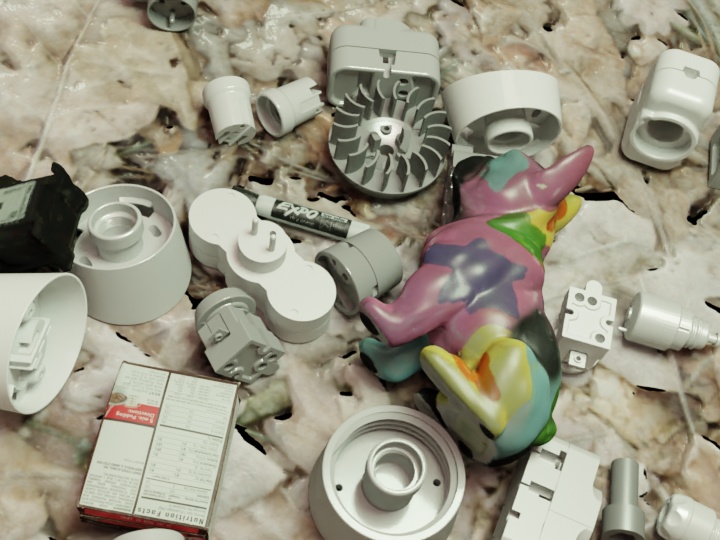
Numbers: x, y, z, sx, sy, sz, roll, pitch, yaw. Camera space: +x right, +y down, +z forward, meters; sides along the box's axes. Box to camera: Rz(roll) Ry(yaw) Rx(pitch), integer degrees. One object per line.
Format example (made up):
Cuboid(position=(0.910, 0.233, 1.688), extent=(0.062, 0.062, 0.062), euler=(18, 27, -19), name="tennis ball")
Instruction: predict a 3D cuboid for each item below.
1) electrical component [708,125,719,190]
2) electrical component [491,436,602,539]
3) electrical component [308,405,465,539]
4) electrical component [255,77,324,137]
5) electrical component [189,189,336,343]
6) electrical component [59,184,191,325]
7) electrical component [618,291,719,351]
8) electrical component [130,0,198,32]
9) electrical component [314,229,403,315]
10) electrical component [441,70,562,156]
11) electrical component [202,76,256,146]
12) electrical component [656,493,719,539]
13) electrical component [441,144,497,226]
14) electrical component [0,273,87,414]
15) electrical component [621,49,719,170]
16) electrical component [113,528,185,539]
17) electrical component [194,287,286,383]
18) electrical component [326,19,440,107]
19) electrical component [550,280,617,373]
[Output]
Cuboid(position=(0.366, -0.125, 0.904), extent=(0.089, 0.150, 0.061), euler=(14, 60, -1), name="electrical component")
Cuboid(position=(0.132, 0.168, 0.752), extent=(0.056, 0.050, 0.089), euler=(23, 59, 5), name="electrical component")
Cuboid(position=(0.021, 0.145, 0.742), extent=(0.108, 0.060, 0.108), euler=(4, 59, -7), name="electrical component")
Cuboid(position=(-0.059, -0.139, 0.910), extent=(0.046, 0.040, 0.040), euler=(-30, 68, -29), name="electrical component")
Cuboid(position=(-0.075, -0.012, 0.812), extent=(0.138, 0.073, 0.052), euler=(42, 62, 16), name="electrical component")
Cuboid(position=(-0.181, -0.015, 0.817), extent=(0.099, 0.064, 0.099), euler=(0, 48, 0), name="electrical component")
Cuboid(position=(0.245, 0.044, 0.849), extent=(0.078, 0.040, 0.040), euler=(17, 59, 1), name="electrical component")
Cuboid(position=(-0.183, -0.256, 0.956), extent=(0.079, 0.044, 0.077), euler=(3, 59, -7), name="electrical component")
Cuboid(position=(0.000, 0.000, 0.829), extent=(0.047, 0.055, 0.055), euler=(-30, 68, -28), name="electrical component")
Cuboid(position=(0.120, -0.134, 0.904), extent=(0.099, 0.099, 0.064), euler=(-2, 66, -10), name="electrical component")
Cuboid(position=(-0.108, -0.132, 0.899), extent=(0.040, 0.040, 0.046), euler=(-9, 67, -14), name="electrical component")
Cuboid(position=(0.246, 0.187, 0.769), extent=(0.061, 0.035, 0.035), euler=(26, 59, 4), name="electrical component")
Cuboid(position=(0.099, -0.063, 0.880), extent=(0.057, 0.058, 0.078), euler=(8, 59, -1), name="electrical component")
Cuboid(position=(-0.233, 0.049, 0.739), extent=(0.064, 0.099, 0.099), euler=(5, 59, 1), name="electrical component")
Cuboid(position=(0.265, -0.133, 0.925), extent=(0.054, 0.095, 0.059), euler=(20, 59, 3), name="electrical component")
Cuboid(position=(-0.136, 0.197, 0.691), extent=(0.055, 0.055, 0.047), euler=(-5, 57, -12), name="electrical component")
Cuboid(position=(-0.091, 0.047, 0.787), extent=(0.048, 0.066, 0.055), euler=(-41, 58, 13), name="electrical component")
Cuboid(position=(0.020, -0.178, 0.937), extent=(0.095, 0.053, 0.059), euler=(4, 59, -7), name="electrical component")
Cuboid(position=(0.167, 0.049, 0.825), extent=(0.048, 0.055, 0.066), euler=(16, 59, 0), name="electrical component")
